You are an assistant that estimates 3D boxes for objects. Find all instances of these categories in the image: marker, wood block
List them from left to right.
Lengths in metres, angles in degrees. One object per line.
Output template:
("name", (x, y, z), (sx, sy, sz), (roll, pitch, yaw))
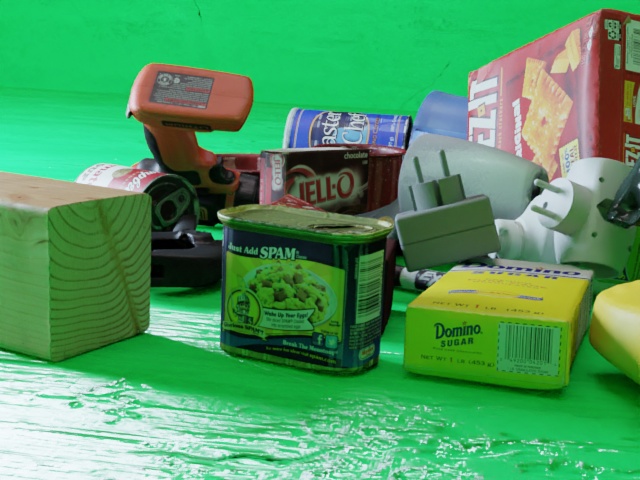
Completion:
("wood block", (-0.215, 0.005, 0.677), (0.206, 0.091, 0.090), (9, 12, 30))
("marker", (0.091, 0.033, 0.797), (0.121, 0.020, 0.020), (10, 13, 33))

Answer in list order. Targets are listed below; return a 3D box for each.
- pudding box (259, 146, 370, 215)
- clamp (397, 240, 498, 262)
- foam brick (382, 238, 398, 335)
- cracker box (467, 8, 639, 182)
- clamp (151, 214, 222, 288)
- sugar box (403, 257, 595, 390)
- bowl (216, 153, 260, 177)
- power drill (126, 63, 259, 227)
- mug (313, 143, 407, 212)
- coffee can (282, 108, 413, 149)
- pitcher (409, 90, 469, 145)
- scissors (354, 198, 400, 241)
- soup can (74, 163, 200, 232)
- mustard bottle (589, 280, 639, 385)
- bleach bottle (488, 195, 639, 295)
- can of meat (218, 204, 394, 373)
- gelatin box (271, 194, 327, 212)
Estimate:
("pudding box", (-0.005, -0.037, 0.951), (0.039, 0.090, 0.113), (11, 13, 39))
("clamp", (0.168, 0.008, 0.895), (0.209, 0.036, 0.165), (-3, 12, -14))
("foam brick", (0.023, 0.028, 0.719), (0.053, 0.051, 0.078), (5, 11, 7))
("cracker box", (0.212, -0.098, 0.970), (0.072, 0.164, 0.214), (7, -9, -23))
("clamp", (-0.086, 0.012, 0.818), (0.120, 0.039, 0.171), (6, 13, 17))
("sugar box", (0.118, 0.046, 0.667), (0.093, 0.048, 0.176), (5, 12, 17))
("bowl", (-0.069, -0.057, 1.130), (0.162, 0.055, 0.162), (2, 11, -1))
("power drill", (-0.096, -0.075, 0.974), (0.184, 0.057, 0.188), (7, -32, 2))
("mug", (0.047, -0.051, 1.054), (0.117, 0.081, 0.093), (-6, 14, -37))
("coffee can", (0.034, -0.100, 1.251), (0.140, 0.103, 0.102), (5, 11, 10))
("pitcher", (0.221, -0.084, 1.165), (0.243, 0.145, 0.149), (11, 46, 24))
("scissors", (0.058, -0.028, 0.939), (0.096, 0.016, 0.201), (-4, 27, 35))
("soup can", (-0.163, -0.029, 0.933), (0.102, 0.068, 0.068), (12, 14, 43))
("mustard bottle", (0.209, 0.068, 0.537), (0.096, 0.058, 0.191), (9, 10, -5))
("bleach bottle", (0.251, -0.007, 0.818), (0.250, 0.102, 0.068), (1, 13, -12))
("can of meat", (-0.011, 0.028, 0.628), (0.102, 0.084, 0.057), (9, 12, 28))
("gelatin box", (-0.005, 0.001, 0.821), (0.089, 0.030, 0.073), (27, 23, 15))
